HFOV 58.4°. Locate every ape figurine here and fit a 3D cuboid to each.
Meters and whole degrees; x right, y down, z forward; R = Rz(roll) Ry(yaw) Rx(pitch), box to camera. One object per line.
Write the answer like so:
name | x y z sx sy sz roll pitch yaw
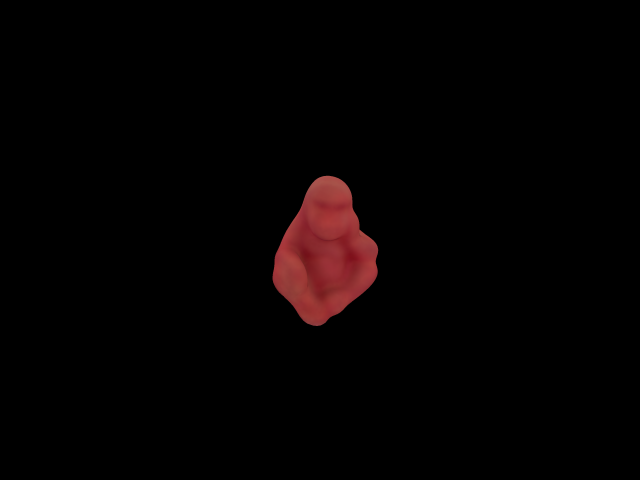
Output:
ape figurine | 0.004 0.001 0.400 0.078 0.092 0.076 -4 20 -10
